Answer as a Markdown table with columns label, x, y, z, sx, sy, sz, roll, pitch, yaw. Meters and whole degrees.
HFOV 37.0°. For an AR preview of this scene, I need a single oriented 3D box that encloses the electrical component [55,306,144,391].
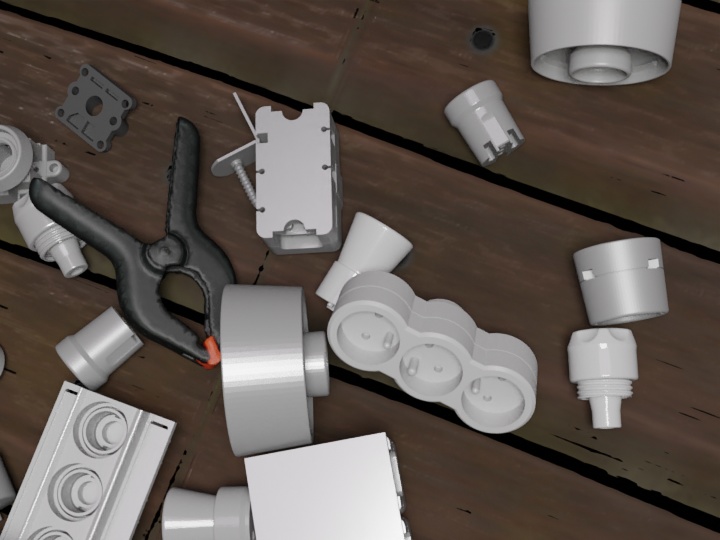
| label | x | y | z | sx | sy | sz | roll | pitch | yaw |
| --- | --- | --- | --- | --- | --- | --- | --- | --- | --- |
| electrical component | -0.174 | 0.052 | 0.723 | 0.046 | 0.040 | 0.040 | -40 | 76 | -8 |

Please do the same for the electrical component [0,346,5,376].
| label | x | y | z | sx | sy | sz | roll | pitch | yaw |
| --- | --- | --- | --- | --- | --- | --- | --- | --- | --- |
| electrical component | -0.272 | 0.055 | 0.717 | 0.040 | 0.078 | 0.040 | -7 | 64 | 14 |

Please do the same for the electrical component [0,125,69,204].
| label | x | y | z | sx | sy | sz | roll | pitch | yaw |
| --- | --- | --- | --- | --- | --- | --- | --- | --- | --- |
| electrical component | -0.245 | -0.073 | 0.751 | 0.066 | 0.055 | 0.048 | -5 | 77 | 5 |

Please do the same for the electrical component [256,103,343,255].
| label | x | y | z | sx | sy | sz | roll | pitch | yaw |
| --- | --- | --- | --- | --- | --- | --- | --- | --- | --- |
| electrical component | -0.040 | -0.059 | 0.724 | 0.050 | 0.055 | 0.089 | -3 | 77 | 6 |

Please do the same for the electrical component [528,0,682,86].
| label | x | y | z | sx | sy | sz | roll | pitch | yaw |
| --- | --- | --- | --- | --- | --- | --- | --- | --- | --- |
| electrical component | 0.159 | -0.158 | 0.705 | 0.099 | 0.099 | 0.064 | 4 | 84 | 7 |

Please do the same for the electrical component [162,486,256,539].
| label | x | y | z | sx | sy | sz | roll | pitch | yaw |
| --- | --- | --- | --- | --- | --- | --- | --- | --- | --- |
| electrical component | -0.094 | 0.161 | 0.687 | 0.055 | 0.045 | 0.045 | -2 | 77 | 6 |

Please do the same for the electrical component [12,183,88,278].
| label | x | y | z | sx | sy | sz | roll | pitch | yaw |
| --- | --- | --- | --- | --- | --- | --- | --- | --- | --- |
| electrical component | -0.209 | -0.025 | 0.742 | 0.043 | 0.043 | 0.062 | -30 | 77 | -1 |

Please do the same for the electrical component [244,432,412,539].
| label | x | y | z | sx | sy | sz | roll | pitch | yaw |
| --- | --- | --- | --- | --- | --- | --- | --- | --- | --- |
| electrical component | -0.011 | 0.184 | 0.663 | 0.089 | 0.061 | 0.150 | -11 | 77 | 4 |

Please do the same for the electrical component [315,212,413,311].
| label | x | y | z | sx | sy | sz | roll | pitch | yaw |
| --- | --- | --- | --- | --- | --- | --- | --- | --- | --- |
| electrical component | 0.000 | 0.000 | 0.715 | 0.044 | 0.044 | 0.065 | 31 | 87 | 12 |

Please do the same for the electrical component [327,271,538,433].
| label | x | y | z | sx | sy | sz | roll | pitch | yaw |
| --- | --- | --- | --- | --- | --- | --- | --- | --- | --- |
| electrical component | 0.050 | 0.043 | 0.688 | 0.138 | 0.073 | 0.052 | 27 | 121 | -5 |

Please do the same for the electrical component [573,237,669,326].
| label | x | y | z | sx | sy | sz | roll | pitch | yaw |
| --- | --- | --- | --- | --- | --- | --- | --- | --- | --- |
| electrical component | 0.168 | 0.008 | 0.687 | 0.055 | 0.055 | 0.047 | -9 | 80 | 4 |

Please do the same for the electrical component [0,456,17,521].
| label | x | y | z | sx | sy | sz | roll | pitch | yaw |
| --- | --- | --- | --- | --- | --- | --- | --- | --- | --- |
| electrical component | -0.259 | 0.131 | 0.714 | 0.040 | 0.040 | 0.078 | -28 | 76 | 0 |

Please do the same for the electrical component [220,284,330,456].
| label | x | y | z | sx | sy | sz | roll | pitch | yaw |
| --- | --- | --- | --- | --- | --- | --- | --- | --- | --- |
| electrical component | -0.050 | 0.061 | 0.675 | 0.060 | 0.108 | 0.108 | -4 | 77 | -1 |

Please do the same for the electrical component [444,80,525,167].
| label | x | y | z | sx | sy | sz | roll | pitch | yaw |
| --- | --- | --- | --- | --- | --- | --- | --- | --- | --- |
| electrical component | 0.085 | -0.099 | 0.728 | 0.040 | 0.040 | 0.046 | -30 | 82 | -1 |

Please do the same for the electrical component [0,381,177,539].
| label | x | y | z | sx | sy | sz | roll | pitch | yaw |
| --- | --- | --- | --- | --- | --- | --- | --- | --- | --- |
| electrical component | -0.173 | 0.143 | 0.690 | 0.079 | 0.063 | 0.121 | 19 | 80 | 10 |

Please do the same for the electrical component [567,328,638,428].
| label | x | y | z | sx | sy | sz | roll | pitch | yaw |
| --- | --- | --- | --- | --- | --- | --- | --- | --- | --- |
| electrical component | 0.154 | 0.069 | 0.680 | 0.043 | 0.043 | 0.062 | -3 | 79 | 6 |
